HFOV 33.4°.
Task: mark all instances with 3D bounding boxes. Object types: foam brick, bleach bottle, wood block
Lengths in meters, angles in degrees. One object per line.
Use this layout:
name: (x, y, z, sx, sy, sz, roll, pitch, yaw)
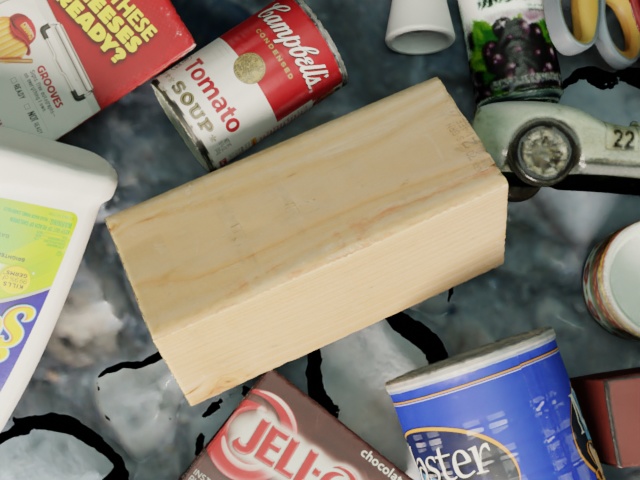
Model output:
foam brick: (0.184, 0.104, 0.634, 0.053, 0.078, 0.051, -8, 84, -3)
bleach bottle: (-0.199, 0.063, 0.600, 0.102, 0.068, 0.251, 15, 102, -25)
wood block: (-0.004, 0.000, 0.617, 0.206, 0.091, 0.090, -24, 59, -6)

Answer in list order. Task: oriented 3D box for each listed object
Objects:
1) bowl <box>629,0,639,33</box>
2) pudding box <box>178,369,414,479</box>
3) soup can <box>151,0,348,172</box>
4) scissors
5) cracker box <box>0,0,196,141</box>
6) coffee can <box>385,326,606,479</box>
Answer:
bowl: (0.267, -0.154, 0.686, 0.162, 0.055, 0.162, 1, 82, -4)
pudding box: (-0.015, 0.144, 0.634, 0.113, 0.039, 0.090, 38, 81, 2)
soup can: (-0.043, -0.096, 0.652, 0.102, 0.068, 0.068, -34, 86, -7)
scissors: (0.184, -0.196, 0.701, 0.096, 0.016, 0.201, 32, 58, -30)
cracker box: (-0.207, -0.123, 0.613, 0.213, 0.072, 0.164, -36, 116, -8)
coffee can: (0.108, 0.132, 0.612, 0.102, 0.103, 0.140, -18, 84, -6)
